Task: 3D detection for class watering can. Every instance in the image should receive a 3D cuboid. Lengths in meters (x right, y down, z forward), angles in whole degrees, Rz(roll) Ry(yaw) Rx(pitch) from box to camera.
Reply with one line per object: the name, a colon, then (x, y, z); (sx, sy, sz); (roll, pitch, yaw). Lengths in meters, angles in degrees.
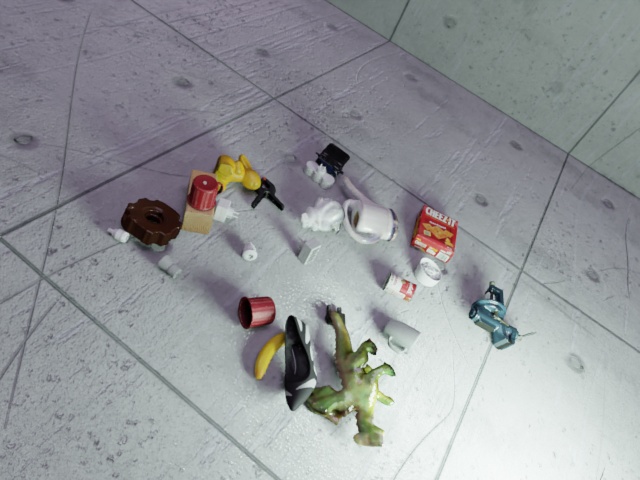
watering can: (0.185, -0.111, 1.981); (0.224, 0.102, 0.356); (15, 43, -15)

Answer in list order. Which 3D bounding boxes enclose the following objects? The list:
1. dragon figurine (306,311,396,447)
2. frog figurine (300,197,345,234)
dragon figurine: (0.064, 0.391, 1.436); (0.245, 0.119, 0.417); (-20, 50, -30)
frog figurine: (0.006, -0.094, 1.867); (0.159, 0.121, 0.140); (9, 63, -36)
